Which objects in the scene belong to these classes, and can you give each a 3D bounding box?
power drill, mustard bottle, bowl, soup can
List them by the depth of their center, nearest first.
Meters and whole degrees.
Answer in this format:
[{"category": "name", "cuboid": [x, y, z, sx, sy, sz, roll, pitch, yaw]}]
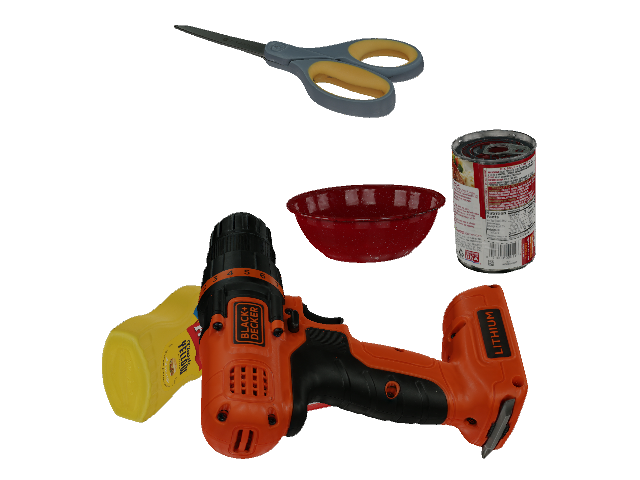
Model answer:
[{"category": "power drill", "cuboid": [0.019, 0.056, 0.640, 0.187, 0.057, 0.184, 5, 41, -9]}, {"category": "soup can", "cuboid": [0.144, -0.032, 0.880, 0.068, 0.102, 0.068, -5, 25, 2]}, {"category": "mustard bottle", "cuboid": [-0.139, 0.098, 1.069, 0.058, 0.096, 0.191, 10, 23, 26]}, {"category": "bowl", "cuboid": [0.047, -0.015, 1.084, 0.162, 0.055, 0.162, -3, 14, 1]}]

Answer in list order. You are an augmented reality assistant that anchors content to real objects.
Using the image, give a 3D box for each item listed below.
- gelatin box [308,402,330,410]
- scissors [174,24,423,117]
[{"category": "gelatin box", "cuboid": [-0.007, 0.101, 0.873, 0.073, 0.030, 0.089, -9, 28, -14]}, {"category": "scissors", "cuboid": [-0.010, -0.137, 0.764, 0.096, 0.016, 0.202, -30, 45, -29]}]
